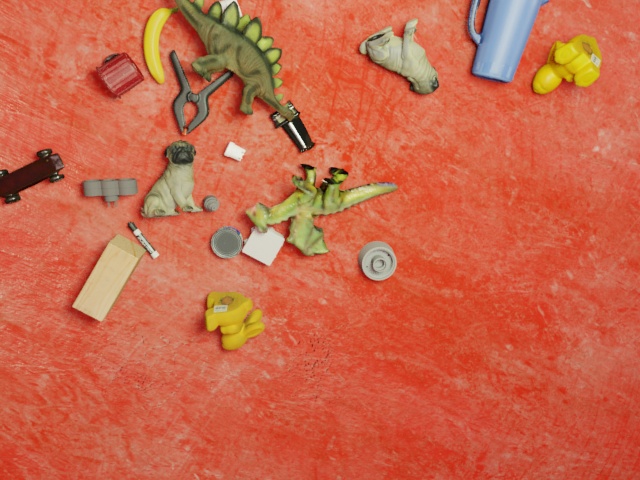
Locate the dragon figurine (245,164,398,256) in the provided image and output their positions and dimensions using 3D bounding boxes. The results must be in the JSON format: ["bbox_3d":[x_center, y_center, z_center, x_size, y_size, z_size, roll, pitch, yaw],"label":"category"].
[{"bbox_3d":[0.004,-0.071,1.406,0.410,0.239,0.124,7,22,-18],"label":"dragon figurine"}]
